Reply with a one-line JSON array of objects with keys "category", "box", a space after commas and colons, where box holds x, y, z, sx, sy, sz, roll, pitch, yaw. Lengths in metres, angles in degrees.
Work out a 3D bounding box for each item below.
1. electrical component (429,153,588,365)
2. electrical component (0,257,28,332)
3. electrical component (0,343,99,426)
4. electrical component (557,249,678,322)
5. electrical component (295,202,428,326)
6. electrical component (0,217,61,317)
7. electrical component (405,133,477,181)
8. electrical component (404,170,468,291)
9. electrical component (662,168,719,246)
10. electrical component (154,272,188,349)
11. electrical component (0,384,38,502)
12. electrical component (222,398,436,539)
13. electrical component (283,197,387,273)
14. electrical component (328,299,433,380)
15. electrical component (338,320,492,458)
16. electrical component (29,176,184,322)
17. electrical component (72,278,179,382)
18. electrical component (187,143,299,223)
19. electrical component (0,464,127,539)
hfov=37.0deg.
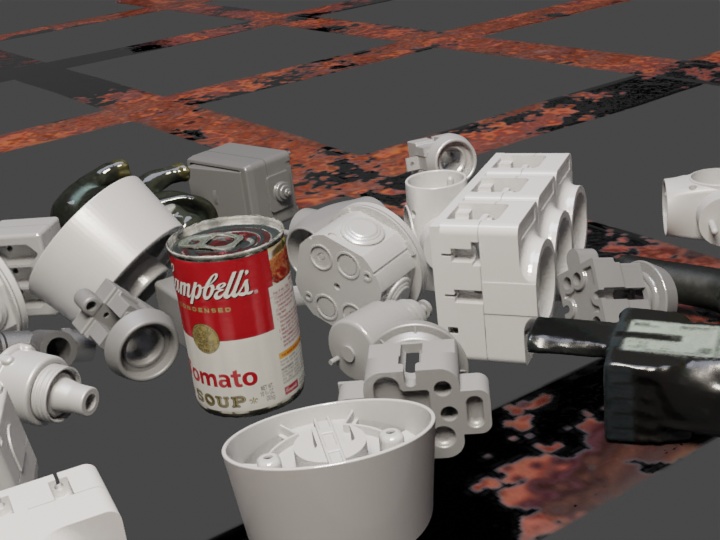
[{"category": "electrical component", "box": [0.101, -0.012, 0.692, 0.062, 0.089, 0.150, 3, 23, 23]}, {"category": "electrical component", "box": [-0.269, 0.021, 0.736, 0.080, 0.080, 0.051, 13, 35, 41]}, {"category": "electrical component", "box": [-0.184, 0.071, 0.633, 0.062, 0.048, 0.048, 10, 26, 21]}, {"category": "electrical component", "box": [0.156, 0.019, 0.645, 0.055, 0.066, 0.048, -1, -17, -25]}, {"category": "electrical component", "box": [0.000, 0.000, 0.709, 0.080, 0.080, 0.051, 11, 33, 37]}, {"category": "electrical component", "box": [-0.245, -0.009, 0.821, 0.047, 0.065, 0.076, -3, 22, 9]}, {"category": "electrical component", "box": [0.077, -0.102, 0.989, 0.066, 0.048, 0.055, -14, 15, -18]}, {"category": "electrical component", "box": [0.058, -0.022, 0.747, 0.044, 0.077, 0.079, -8, 22, -4]}, {"category": "electrical component", "box": [0.263, -0.042, 0.781, 0.077, 0.044, 0.079, -2, 22, 11]}, {"category": "electrical component", "box": [-0.104, 0.010, 0.716, 0.047, 0.076, 0.066, -19, 25, -29]}, {"category": "electrical component", "box": [-0.213, 0.109, 0.532, 0.096, 0.061, 0.061, -17, 23, -6]}, {"category": "electrical component", "box": [-0.012, 0.092, 0.500, 0.099, 0.064, 0.099, -6, 22, 2]}, {"category": "electrical component", "box": [-0.028, -0.027, 0.833, 0.079, 0.043, 0.077, 12, 28, 40]}, {"category": "electrical component", "box": [0.016, 0.038, 0.660, 0.040, 0.040, 0.078, 13, 29, 40]}, {"category": "electrical component", "box": [0.029, 0.062, 0.572, 0.078, 0.058, 0.057, -5, 25, 6]}, {"category": "electrical component", "box": [-0.168, -0.005, 0.747, 0.060, 0.108, 0.108, 41, 33, 3]}, {"category": "electrical component", "box": [-0.145, 0.040, 0.682, 0.048, 0.066, 0.055, -53, 42, -3]}, {"category": "electrical component", "box": [-0.101, -0.070, 0.938, 0.096, 0.061, 0.061, 13, 29, 41]}, {"category": "electrical component", "box": [-0.147, 0.129, 0.464, 0.089, 0.050, 0.056, -16, 22, -22]}]
